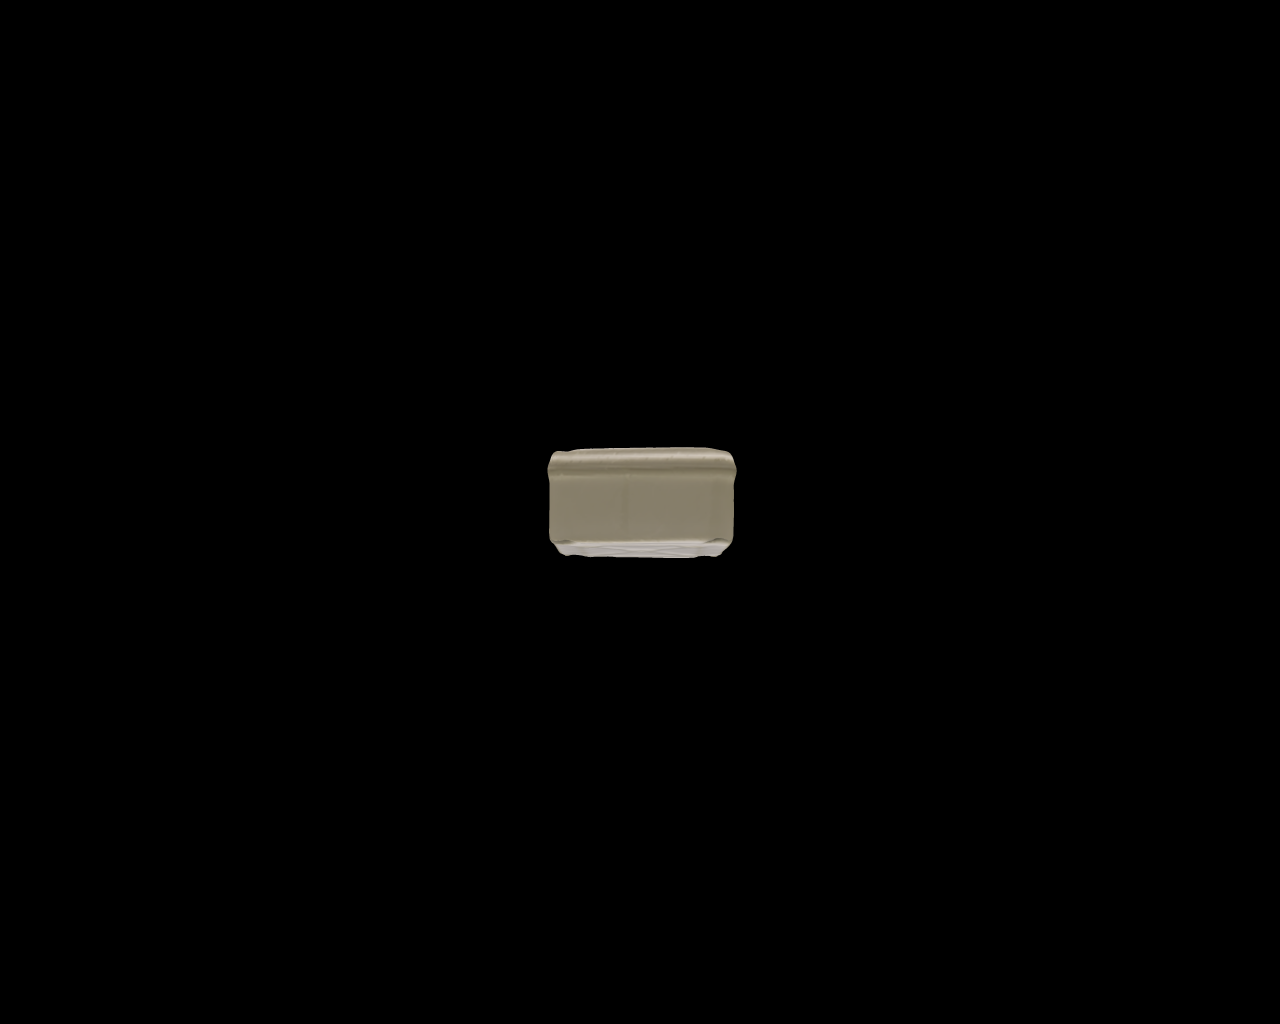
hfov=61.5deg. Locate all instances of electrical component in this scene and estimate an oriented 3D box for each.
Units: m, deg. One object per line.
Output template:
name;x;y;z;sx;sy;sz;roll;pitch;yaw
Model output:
electrical component;0.001;-0.003;0.650;0.109;0.056;0.108;0;-7;0
